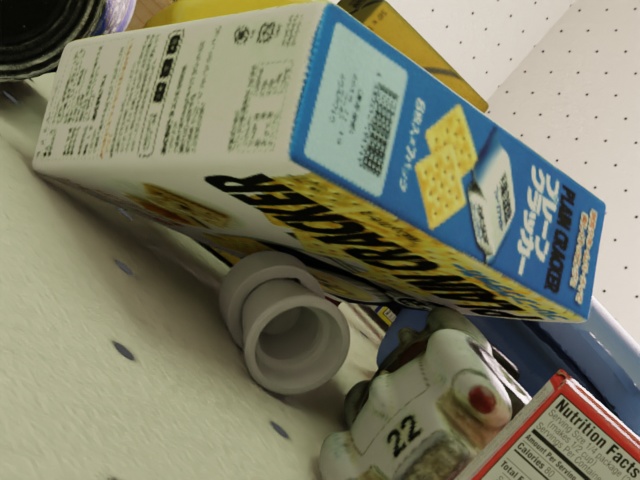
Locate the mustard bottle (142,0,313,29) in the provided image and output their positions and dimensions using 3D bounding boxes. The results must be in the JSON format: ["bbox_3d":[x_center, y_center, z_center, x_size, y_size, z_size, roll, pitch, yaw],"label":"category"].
[{"bbox_3d":[-0.077,-0.084,0.587,0.096,0.058,0.192,-6,-4,-34],"label":"mustard bottle"}]

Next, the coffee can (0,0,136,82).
[{"bbox_3d":[-0.151,-0.135,0.547,0.102,0.103,0.140,41,5,-11],"label":"coffee can"}]

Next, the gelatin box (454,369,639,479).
[{"bbox_3d":[0.071,0.096,0.322,0.073,0.089,0.030,42,6,5],"label":"gelatin box"}]

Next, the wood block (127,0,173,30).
[{"bbox_3d":[-0.092,-0.099,0.769,0.206,0.090,0.090,44,5,33],"label":"wood block"}]

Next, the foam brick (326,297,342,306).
[{"bbox_3d":[-0.005,0.001,0.785,0.078,0.051,0.053,45,7,38],"label":"foam brick"}]

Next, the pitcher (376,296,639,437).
[{"bbox_3d":[0.155,0.110,0.627,0.148,0.145,0.243,-5,46,-52],"label":"pitcher"}]

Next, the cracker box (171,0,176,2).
[{"bbox_3d":[-0.053,-0.123,0.869,0.071,0.164,0.214,-16,47,-36],"label":"cracker box"}]

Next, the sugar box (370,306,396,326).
[{"bbox_3d":[0.104,0.088,0.906,0.176,0.048,0.093,42,3,30],"label":"sugar box"}]

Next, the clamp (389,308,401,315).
[{"bbox_3d":[0.079,0.057,0.814,0.210,0.036,0.165,60,-15,6],"label":"clamp"}]
